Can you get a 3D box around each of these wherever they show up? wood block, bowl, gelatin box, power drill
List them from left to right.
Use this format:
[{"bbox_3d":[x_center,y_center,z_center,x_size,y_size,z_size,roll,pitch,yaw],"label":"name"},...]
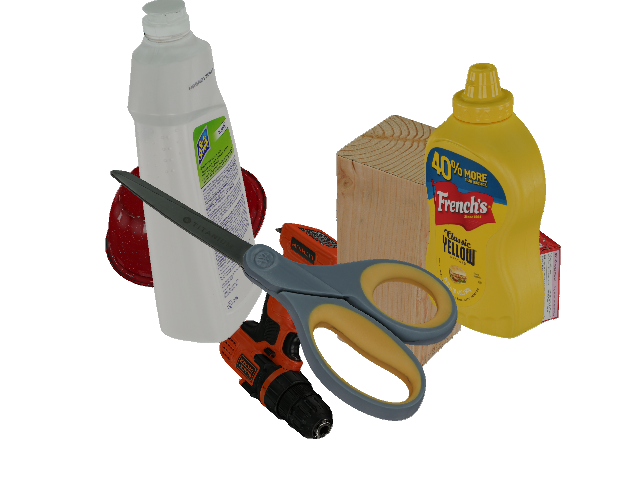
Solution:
[{"bbox_3d":[-0.135,-0.034,0.993,0.162,0.162,0.055,0,-41,20],"label":"bowl"},{"bbox_3d":[-0.022,0.090,1.111,0.057,0.188,0.185,13,17,-44],"label":"power drill"},{"bbox_3d":[0.075,0.005,0.967,0.091,0.206,0.090,23,41,31],"label":"wood block"},{"bbox_3d":[0.221,0.031,1.122,0.030,0.089,0.073,-14,29,-15],"label":"gelatin box"}]

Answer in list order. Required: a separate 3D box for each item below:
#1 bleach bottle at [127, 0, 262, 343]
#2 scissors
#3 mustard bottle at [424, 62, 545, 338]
[{"bbox_3d":[-0.092,-0.052,0.770,0.068,0.251,0.102,6,34,15],"label":"bleach bottle"},{"bbox_3d":[-0.011,0.008,0.557,0.096,0.202,0.016,-33,-22,-30],"label":"scissors"},{"bbox_3d":[0.115,-0.031,0.754,0.058,0.192,0.096,-21,32,-30],"label":"mustard bottle"}]
